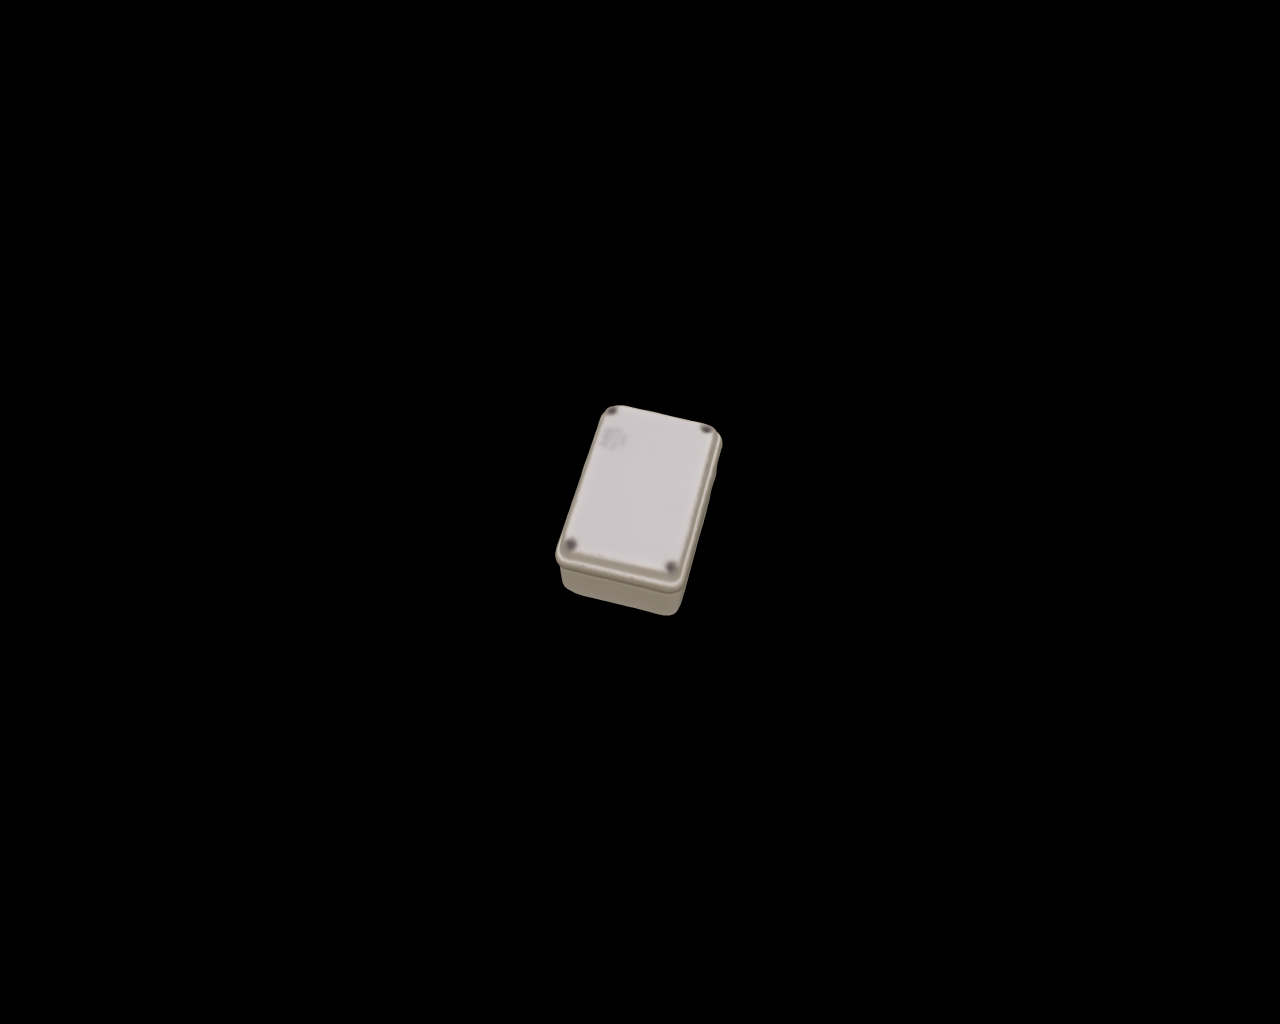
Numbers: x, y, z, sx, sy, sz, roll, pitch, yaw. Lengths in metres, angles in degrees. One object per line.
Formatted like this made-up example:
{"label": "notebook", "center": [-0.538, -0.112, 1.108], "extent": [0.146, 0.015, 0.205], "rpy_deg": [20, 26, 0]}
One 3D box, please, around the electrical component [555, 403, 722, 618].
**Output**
{"label": "electrical component", "center": [0.001, -0.003, 0.650], "extent": [0.078, 0.113, 0.057], "rpy_deg": [13, -28, 7]}
